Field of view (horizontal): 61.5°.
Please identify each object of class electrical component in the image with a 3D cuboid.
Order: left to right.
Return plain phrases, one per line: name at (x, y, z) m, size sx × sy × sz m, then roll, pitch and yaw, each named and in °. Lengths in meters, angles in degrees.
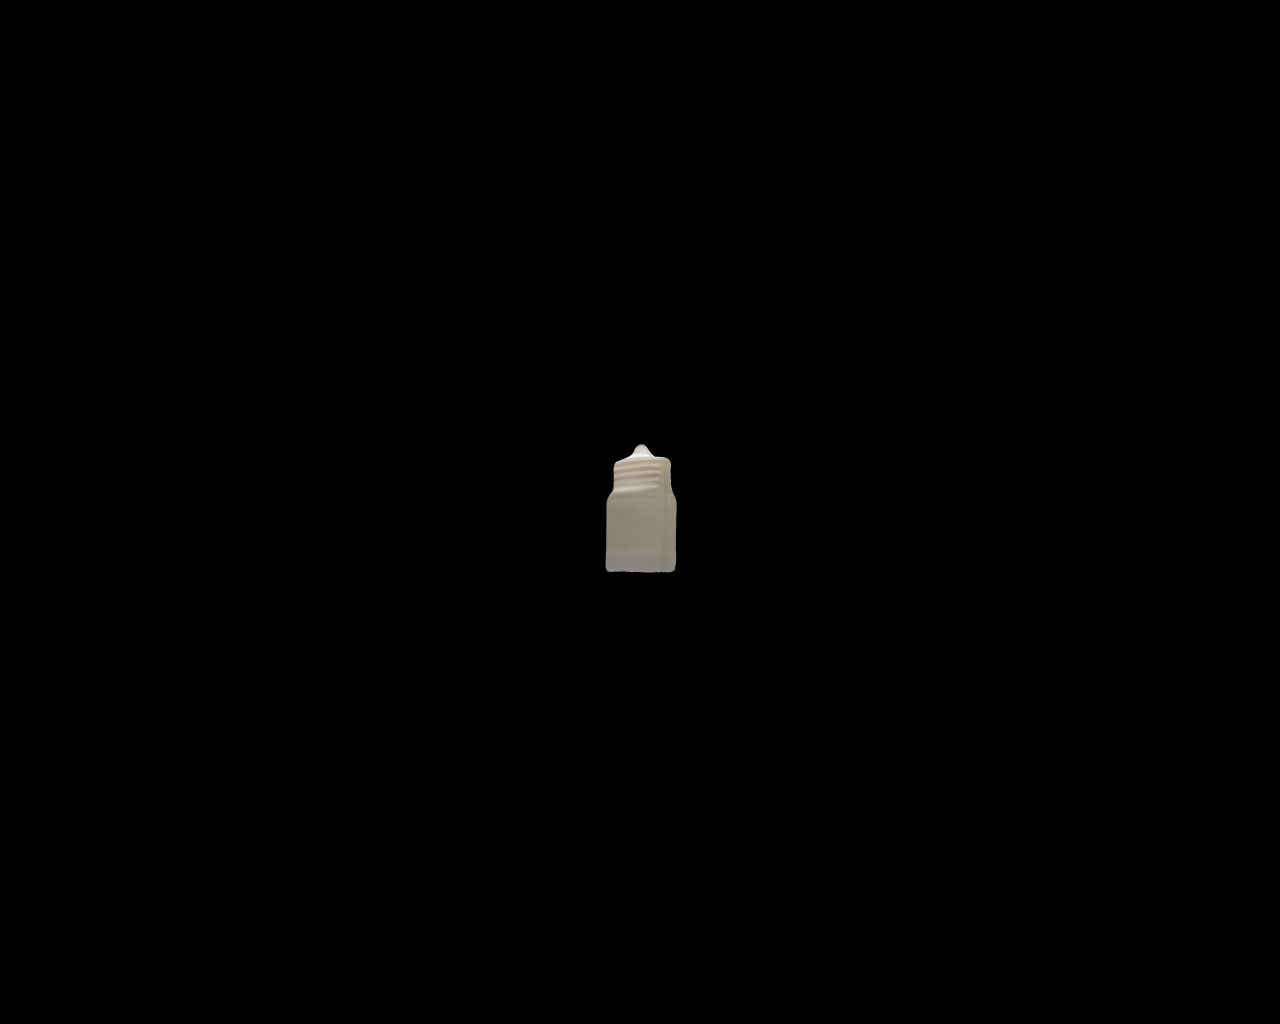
electrical component at (0.001, -0.003, 0.650) m, size 0.043 × 0.081 × 0.043 m, roll 0°, pitch -4°, yaw 0°
